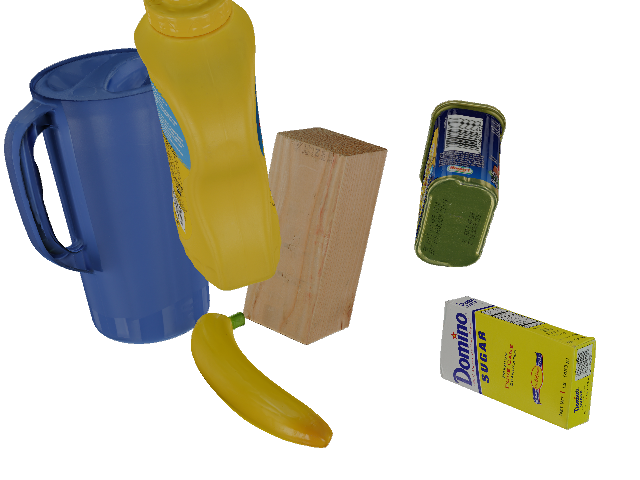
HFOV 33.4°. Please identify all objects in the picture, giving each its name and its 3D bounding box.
[{"bbox_3d":[-0.170,-0.032,0.917,0.149,0.243,0.145,-5,27,-1],"label":"pitcher"},{"bbox_3d":[0.206,0.127,1.138,0.048,0.093,0.177,-10,18,-43],"label":"sugar box"},{"bbox_3d":[0.106,-0.041,0.816,0.057,0.084,0.102,9,-41,3],"label":"can of meat"},{"bbox_3d":[-0.059,0.104,0.852,0.069,0.037,0.198,-8,30,-23],"label":"banana"},{"bbox_3d":[-0.007,-0.008,1.138,0.090,0.206,0.090,21,20,27],"label":"wood block"},{"bbox_3d":[-0.059,-0.067,0.555,0.058,0.096,0.191,-15,-41,-8],"label":"mustard bottle"}]
